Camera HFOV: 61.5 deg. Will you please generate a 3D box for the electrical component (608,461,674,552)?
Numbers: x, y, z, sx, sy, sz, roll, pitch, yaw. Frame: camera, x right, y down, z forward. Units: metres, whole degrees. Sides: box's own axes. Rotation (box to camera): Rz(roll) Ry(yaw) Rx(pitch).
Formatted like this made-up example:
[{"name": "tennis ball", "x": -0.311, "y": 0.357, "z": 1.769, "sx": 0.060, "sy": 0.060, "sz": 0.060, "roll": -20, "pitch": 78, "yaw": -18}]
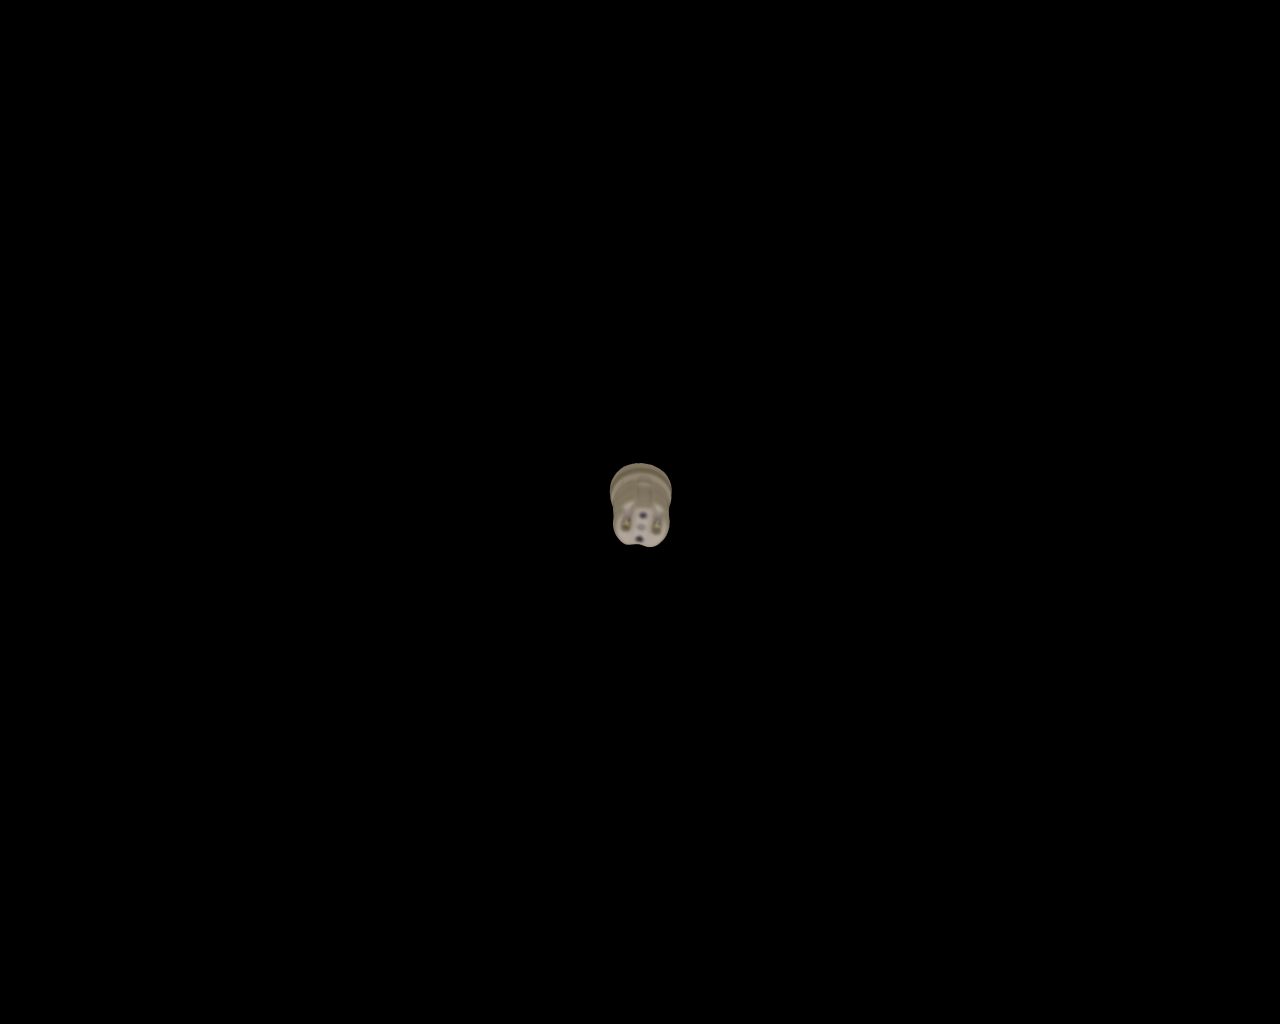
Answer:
[{"name": "electrical component", "x": 0.001, "y": -0.003, "z": 0.650, "sx": 0.040, "sy": 0.040, "sz": 0.046, "roll": 0, "pitch": 34, "yaw": 0}]
